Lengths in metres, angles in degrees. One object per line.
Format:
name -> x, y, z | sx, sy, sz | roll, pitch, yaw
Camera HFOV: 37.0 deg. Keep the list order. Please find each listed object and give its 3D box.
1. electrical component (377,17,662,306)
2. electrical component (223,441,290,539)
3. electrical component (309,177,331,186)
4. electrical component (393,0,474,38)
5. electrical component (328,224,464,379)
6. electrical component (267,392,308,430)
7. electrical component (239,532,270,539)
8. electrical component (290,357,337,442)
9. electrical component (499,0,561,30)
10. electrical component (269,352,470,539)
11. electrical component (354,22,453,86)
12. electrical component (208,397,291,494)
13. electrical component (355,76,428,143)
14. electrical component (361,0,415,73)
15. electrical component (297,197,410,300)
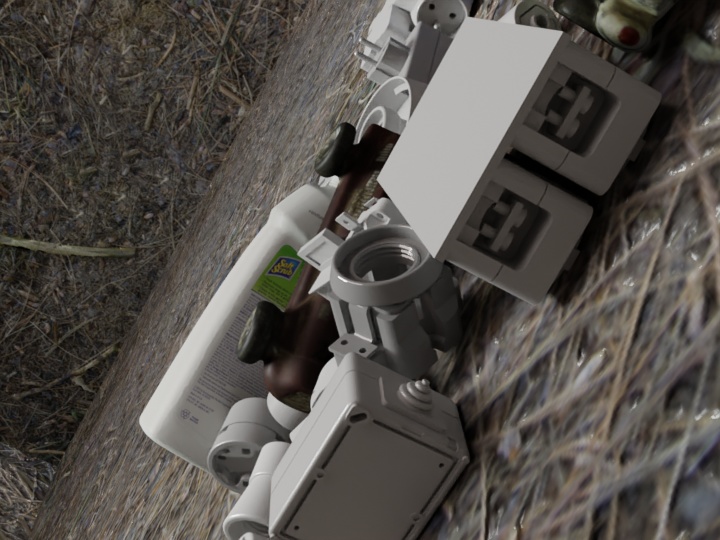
electrical component -> 0.072, -0.061, 0.535 | 0.105, 0.060, 0.186 | -61, 13, 10
electrical component -> -0.055, 0.141, 0.678 | 0.044, 0.044, 0.065 | -50, 13, 44
electrical component -> -0.020, -0.069, 0.947 | 0.055, 0.048, 0.066 | -46, 20, 32
electrical component -> 0.053, -0.233, 0.906 | 0.077, 0.079, 0.043 | -83, 17, -56
electrical component -> 0.017, 0.014, 0.545 | 0.058, 0.057, 0.078 | 21, 48, 40
electrical component -> -0.030, 0.074, 0.714 | 0.078, 0.040, 0.040 | -55, 15, 32
electrical component -> -0.048, 0.172, 0.574 | 0.055, 0.047, 0.055 | -58, 14, 23
electrical component -> -0.011, 0.087, 0.577 | 0.079, 0.043, 0.077 | -44, 15, 4
electrical component -> 0.091, -0.134, 0.652 | 0.065, 0.044, 0.044 | -33, 32, 57
electrical component -> 0.006, 0.085, 0.501 | 0.096, 0.062, 0.061 | -59, 13, 18
electrical component -> 0.031, -0.161, 0.860 | 0.047, 0.076, 0.083 | -50, 18, 45
electrical component -> -0.075, 0.124, 0.761 | 0.055, 0.055, 0.047 | -54, 12, 36
electrical component -> 0.035, -0.091, 0.786 | 0.099, 0.064, 0.099 | -45, 36, 45
electrical component -> 0.041, -0.201, 0.944 | 0.050, 0.056, 0.089 | -54, 16, 35
electrical component -> 0.010, -0.003, 0.622 | 0.063, 0.081, 0.042 | -59, 12, -24
